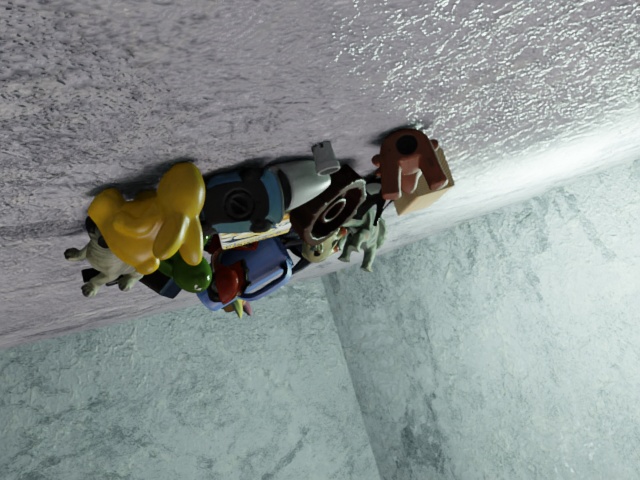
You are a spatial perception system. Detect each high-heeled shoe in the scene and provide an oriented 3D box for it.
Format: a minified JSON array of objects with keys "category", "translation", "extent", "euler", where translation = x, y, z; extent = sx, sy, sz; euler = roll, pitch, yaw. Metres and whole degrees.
[{"category":"high-heeled shoe","translation":[0.100,-0.117,1.268],"extent":[0.086,0.145,0.249],"euler":[12,-173,-31]}]

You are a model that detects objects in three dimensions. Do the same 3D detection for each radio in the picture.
[{"category":"radio","translation":[-0.344,0.063,1.252],"extent":[0.131,0.073,0.229],"euler":[-54,-178,-11]}]

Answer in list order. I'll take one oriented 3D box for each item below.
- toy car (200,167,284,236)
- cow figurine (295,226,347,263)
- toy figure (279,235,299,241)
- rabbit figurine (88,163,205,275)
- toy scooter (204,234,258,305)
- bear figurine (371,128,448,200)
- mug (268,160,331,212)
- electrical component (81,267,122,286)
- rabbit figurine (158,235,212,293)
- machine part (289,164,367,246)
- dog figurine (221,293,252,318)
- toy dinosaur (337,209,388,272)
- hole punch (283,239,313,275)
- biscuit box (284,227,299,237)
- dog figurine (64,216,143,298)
[{"category":"toy car","translation":[-0.137,-0.061,0.899],"extent":[0.162,0.109,0.103],"euler":[-11,-176,4]},{"category":"cow figurine","translation":[-0.003,-0.004,1.302],"extent":[0.127,0.085,0.194],"euler":[-35,167,-24]},{"category":"toy figure","translation":[-0.137,0.004,1.549],"extent":[0.154,0.058,0.064],"euler":[-11,166,-5]},{"category":"rabbit figurine","translation":[-0.234,-0.037,0.785],"extent":[0.173,0.162,0.121],"euler":[-38,153,19]},{"category":"toy scooter","translation":[-0.204,0.055,1.256],"extent":[0.135,0.183,0.075],"euler":[-10,174,-5]},{"category":"bear figurine","translation":[0.159,-0.125,0.996],"extent":[0.120,0.132,0.195],"euler":[-12,167,3]},{"category":"mug","translation":[-0.040,-0.095,0.946],"extent":[0.107,0.081,0.109],"euler":[-20,170,-36]},{"category":"electrical component","translation":[-0.469,0.063,1.202],"extent":[0.119,0.075,0.048],"euler":[-9,170,-26]},{"category":"rabbit figurine","translation":[-0.251,0.018,0.962],"extent":[0.121,0.170,0.159],"euler":[-11,170,-31]},{"category":"machine part","translation":[0.016,-0.067,1.063],"extent":[0.179,0.056,0.179],"euler":[-38,159,-18]},{"category":"dog figurine","translation":[-0.212,0.100,1.468],"extent":[0.192,0.219,0.108],"euler":[-18,176,13]},{"category":"toy dinosaur","translation":[0.118,-0.033,1.565],"extent":[0.131,0.192,0.404],"euler":[16,163,13]},{"category":"hole punch","translation":[-0.047,0.042,1.472],"extent":[0.116,0.092,0.142],"euler":[-13,172,-13]},{"category":"biscuit box","translation":[-0.034,-0.042,1.416],"extent":[0.063,0.059,0.202],"euler":[-20,171,20]},{"category":"dog figurine","translation":[-0.338,0.004,0.947],"extent":[0.190,0.121,0.172],"euler":[-37,179,38]}]
